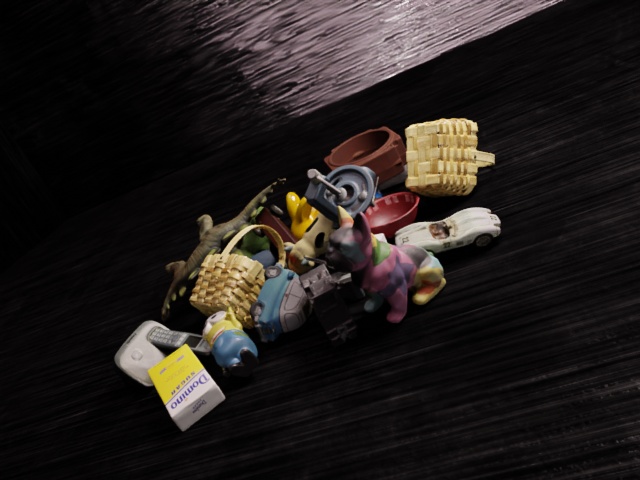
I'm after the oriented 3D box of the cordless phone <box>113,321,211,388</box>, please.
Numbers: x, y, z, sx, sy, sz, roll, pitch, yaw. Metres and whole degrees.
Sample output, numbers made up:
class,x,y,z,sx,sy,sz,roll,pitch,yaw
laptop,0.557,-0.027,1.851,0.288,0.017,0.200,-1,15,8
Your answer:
class,x,y,z,sx,sy,sz,roll,pitch,yaw
cordless phone,-0.316,0.244,1.118,0.184,0.088,0.147,3,31,17

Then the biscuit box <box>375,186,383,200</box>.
class,x,y,z,sx,sy,sz,roll,pitch,yaw
biscuit box,0.093,-0.060,1.347,0.059,0.062,0.203,-6,30,40

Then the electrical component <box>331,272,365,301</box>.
class,x,y,z,sx,sy,sz,roll,pitch,yaw
electrical component,0.069,0.081,1.076,0.119,0.047,0.075,-20,23,13

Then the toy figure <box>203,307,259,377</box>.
class,x,y,z,sx,sy,sz,roll,pitch,yaw
toy figure,-0.171,0.204,1.030,0.082,0.089,0.180,-29,30,-19

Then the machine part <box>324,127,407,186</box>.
class,x,y,z,sx,sy,sz,roll,pitch,yaw
machine part,0.121,-0.215,1.435,0.201,0.087,0.201,-27,27,-1

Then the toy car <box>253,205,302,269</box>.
class,x,y,z,sx,sy,sz,roll,pitch,yaw
toy car,-0.093,-0.006,1.330,0.089,0.053,0.202,-51,55,11

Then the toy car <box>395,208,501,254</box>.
class,x,y,z,sx,sy,sz,roll,pitch,yaw
toy car,0.246,-0.011,1.037,0.202,0.056,0.074,-16,42,7

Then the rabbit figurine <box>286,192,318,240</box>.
class,x,y,z,sx,sy,sz,roll,pitch,yaw
rabbit figurine,-0.015,-0.058,1.381,0.122,0.162,0.173,18,66,44

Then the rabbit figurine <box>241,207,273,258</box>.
class,x,y,z,sx,sy,sz,roll,pitch,yaw
rabbit figurine,-0.192,0.013,1.437,0.159,0.121,0.170,-10,42,42

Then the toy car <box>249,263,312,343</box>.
class,x,y,z,sx,sy,sz,roll,pitch,yaw
toy car,-0.068,0.125,1.065,0.103,0.109,0.162,2,41,19

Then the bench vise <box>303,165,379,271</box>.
class,x,y,z,sx,sy,sz,roll,pitch,yaw
bench vise,0.032,-0.059,1.039,0.129,0.240,0.223,26,86,32

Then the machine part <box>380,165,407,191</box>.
class,x,y,z,sx,sy,sz,roll,pitch,yaw
machine part,0.167,-0.176,1.505,0.243,0.079,0.079,-19,23,14

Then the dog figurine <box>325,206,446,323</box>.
class,x,y,z,sx,sy,sz,roll,pitch,yaw
dog figurine,0.109,0.026,0.935,0.191,0.219,0.109,-34,26,-15

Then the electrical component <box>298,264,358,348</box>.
class,x,y,z,sx,sy,sz,roll,pitch,yaw
electrical component,0.013,0.113,0.980,0.058,0.114,0.134,-26,24,-3

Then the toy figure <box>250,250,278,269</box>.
class,x,y,z,sx,sy,sz,roll,pitch,yaw
toy figure,-0.179,0.082,1.337,0.154,0.057,0.064,-33,13,-2

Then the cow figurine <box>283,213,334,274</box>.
class,x,y,z,sx,sy,sz,roll,pitch,yaw
cow figurine,-0.002,-0.004,1.203,0.195,0.086,0.127,-53,-20,10

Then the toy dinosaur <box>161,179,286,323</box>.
class,x,y,z,sx,sy,sz,roll,pitch,yaw
toy dinosaur,-0.255,0.020,1.349,0.471,0.105,0.199,-55,33,-1
